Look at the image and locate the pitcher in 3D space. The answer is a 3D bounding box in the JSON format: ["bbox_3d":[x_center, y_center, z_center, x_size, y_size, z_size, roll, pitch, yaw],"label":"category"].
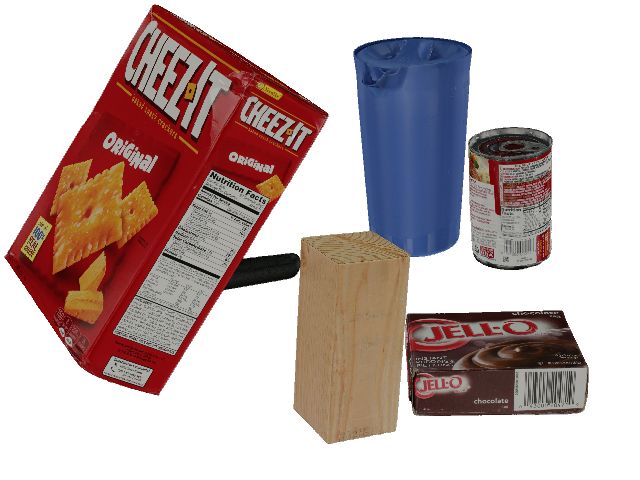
[{"bbox_3d":[0.115,-0.113,1.250,0.149,0.243,0.145,-5,24,-5],"label":"pitcher"}]

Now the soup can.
[{"bbox_3d":[0.159,-0.035,0.886,0.068,0.102,0.068,-5,25,2],"label":"soup can"}]

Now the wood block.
[{"bbox_3d":[0.032,0.103,1.163,0.090,0.206,0.091,-6,20,-25],"label":"wood block"}]

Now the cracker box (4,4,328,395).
[{"bbox_3d":[-0.112,-0.033,0.709,0.072,0.214,0.164,25,10,-40],"label":"cracker box"}]

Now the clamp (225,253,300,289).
[{"bbox_3d":[-0.142,0.029,1.022,0.165,0.036,0.209,27,36,27],"label":"clamp"}]

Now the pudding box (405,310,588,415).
[{"bbox_3d":[0.114,0.080,0.714,0.113,0.039,0.090,0,21,2],"label":"pudding box"}]
